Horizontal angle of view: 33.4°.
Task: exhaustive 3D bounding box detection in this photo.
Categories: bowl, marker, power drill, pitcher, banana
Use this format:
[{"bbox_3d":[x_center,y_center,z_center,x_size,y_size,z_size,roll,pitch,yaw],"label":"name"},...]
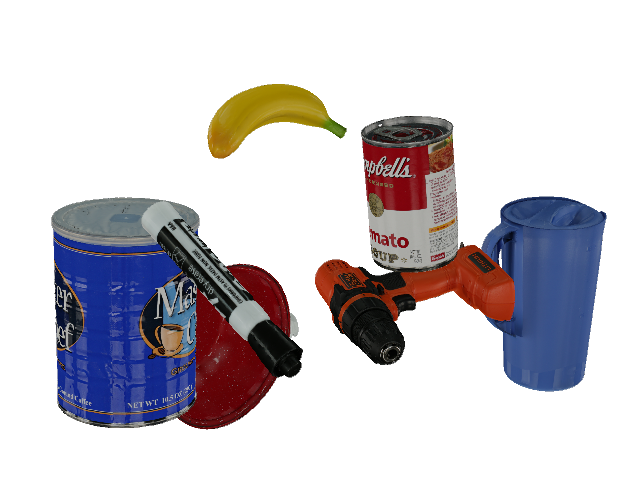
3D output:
[{"bbox_3d":[-0.107,0.089,0.980,0.162,0.162,0.055,0,-21,39],"label":"bowl"},{"bbox_3d":[-0.049,0.024,0.531,0.121,0.020,0.020,45,26,29],"label":"marker"},{"bbox_3d":[0.103,0.062,1.114,0.187,0.057,0.184,-7,27,-17],"label":"power drill"},{"bbox_3d":[0.290,0.073,1.402,0.149,0.243,0.144,5,21,15],"label":"pitcher"},{"bbox_3d":[-0.050,-0.119,1.021,0.070,0.037,0.197,42,34,23],"label":"banana"}]

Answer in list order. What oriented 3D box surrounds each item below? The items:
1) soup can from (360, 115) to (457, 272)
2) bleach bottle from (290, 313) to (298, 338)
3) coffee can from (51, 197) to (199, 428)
[{"bbox_3d":[0.068,-0.035,0.800,0.068,0.102,0.068,-5,23,2],"label":"soup can"},{"bbox_3d":[-0.146,0.117,1.194,0.250,0.068,0.103,-12,32,-27],"label":"bleach bottle"},{"bbox_3d":[-0.140,0.049,0.769,0.103,0.140,0.103,2,17,-1],"label":"coffee can"}]
